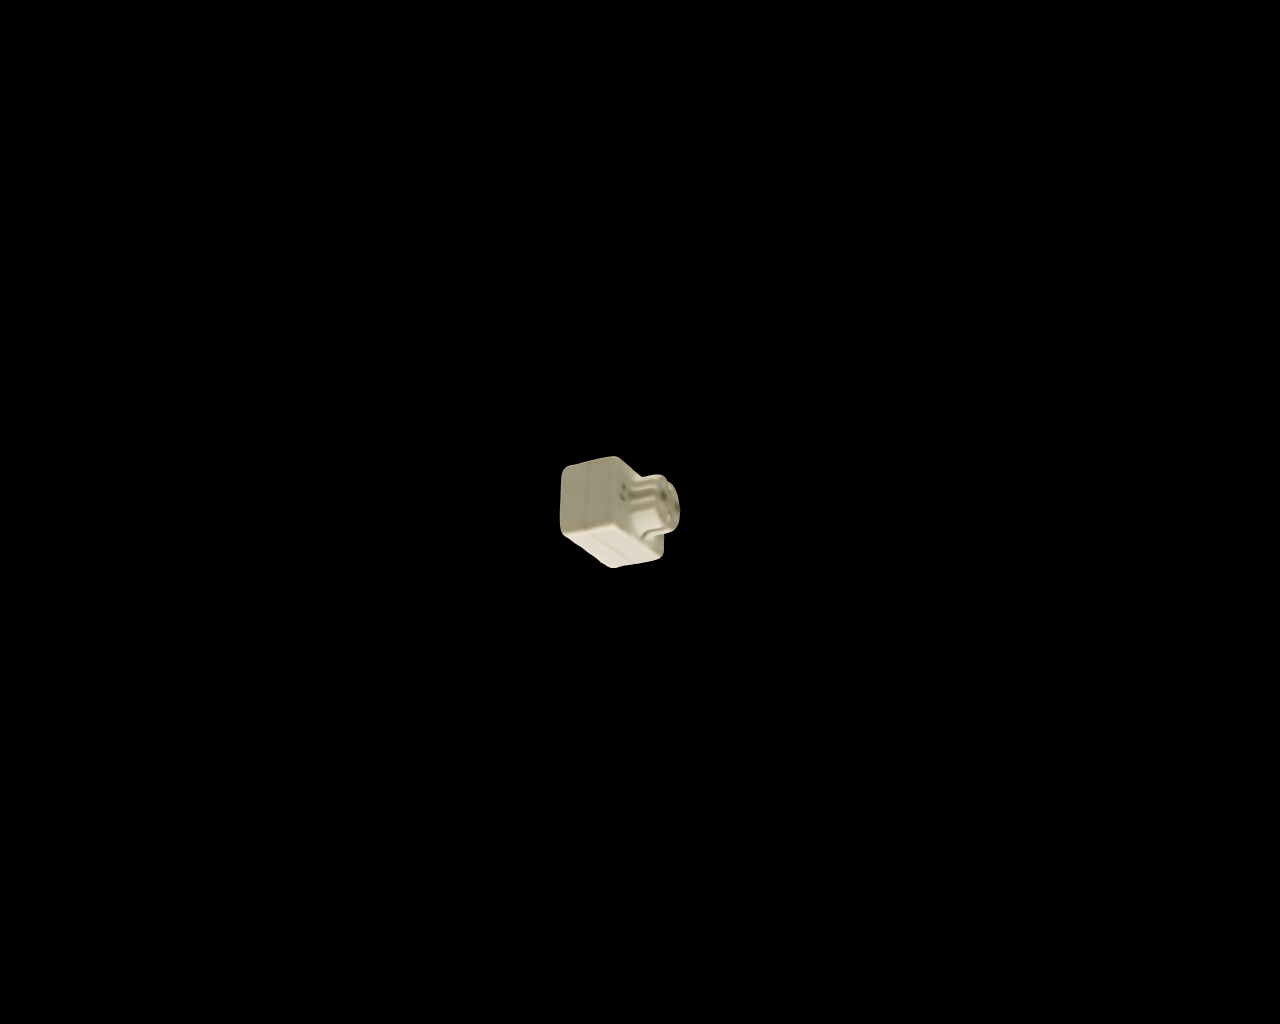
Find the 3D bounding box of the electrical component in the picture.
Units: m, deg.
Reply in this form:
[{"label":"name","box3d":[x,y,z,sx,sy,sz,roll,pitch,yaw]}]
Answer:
[{"label":"electrical component","box3d":[0.001,-0.003,0.650,0.076,0.047,0.065,-12,-27,25]}]
